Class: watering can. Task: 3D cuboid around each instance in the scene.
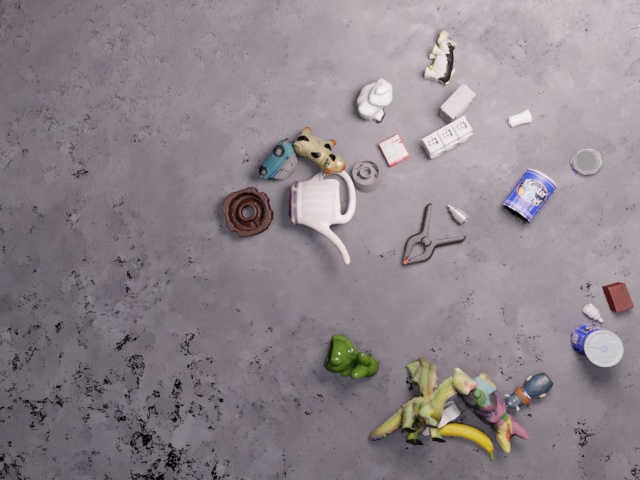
[{"bbox_3d":[0.005,-0.085,1.694,0.224,0.102,0.354,-2,67,9],"label":"watering can"}]

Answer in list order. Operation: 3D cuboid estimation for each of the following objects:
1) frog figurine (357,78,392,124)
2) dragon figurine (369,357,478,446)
[{"bbox_3d":[0.176,-0.464,1.680,0.123,0.159,0.137,40,95,11],"label":"frog figurine"},{"bbox_3d":[0.302,0.488,1.590,0.405,0.121,0.248,-25,40,43],"label":"dragon figurine"}]
